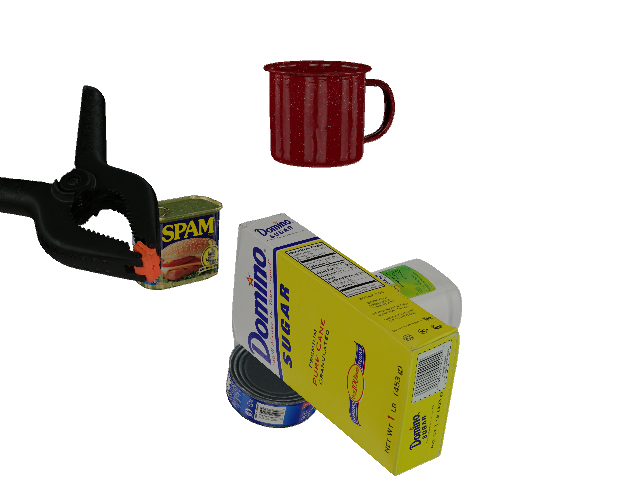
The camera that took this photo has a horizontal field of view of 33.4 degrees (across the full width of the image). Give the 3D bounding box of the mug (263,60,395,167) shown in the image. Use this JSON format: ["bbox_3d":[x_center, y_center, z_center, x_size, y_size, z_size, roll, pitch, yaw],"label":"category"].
[{"bbox_3d":[0.009,-0.111,0.926,0.117,0.081,0.093,-5,17,-18],"label":"mug"}]

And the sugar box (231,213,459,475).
[{"bbox_3d":[0.008,0.060,0.679,0.048,0.093,0.176,-16,34,-38],"label":"sugar box"}]

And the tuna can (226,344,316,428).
[{"bbox_3d":[-0.040,0.123,0.934,0.086,0.034,0.086,8,36,-6],"label":"tuna can"}]

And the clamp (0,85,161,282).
[{"bbox_3d":[-0.185,-0.042,0.832,0.210,0.036,0.164,32,58,28],"label":"clamp"}]

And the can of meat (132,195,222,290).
[{"bbox_3d":[-0.160,0.002,1.183,0.101,0.084,0.058,-13,24,-39],"label":"can of meat"}]

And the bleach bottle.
[{"bbox_3d":[0.027,0.090,1.180,0.250,0.068,0.103,-15,33,-26],"label":"bleach bottle"}]
